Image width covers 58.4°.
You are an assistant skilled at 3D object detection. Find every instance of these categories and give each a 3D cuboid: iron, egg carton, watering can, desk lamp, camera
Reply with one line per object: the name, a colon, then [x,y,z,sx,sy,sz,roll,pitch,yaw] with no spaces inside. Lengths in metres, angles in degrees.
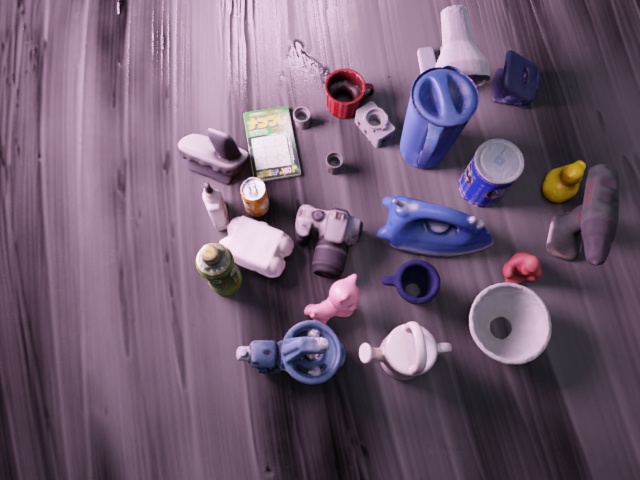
iron: [0.257,-0.037,1.207,0.258,0.141,0.119,10,73,2]
egg carton: [-0.136,0.014,1.219,0.150,0.069,0.107,21,73,5]
watering can: [0.166,0.215,1.099,0.173,0.194,0.101,-25,75,-9]
desk lamp: [0.293,-0.404,1.284,0.118,0.213,0.203,-7,73,-3]
camera: [0.011,0.004,1.209,0.143,0.101,0.137,12,73,2]

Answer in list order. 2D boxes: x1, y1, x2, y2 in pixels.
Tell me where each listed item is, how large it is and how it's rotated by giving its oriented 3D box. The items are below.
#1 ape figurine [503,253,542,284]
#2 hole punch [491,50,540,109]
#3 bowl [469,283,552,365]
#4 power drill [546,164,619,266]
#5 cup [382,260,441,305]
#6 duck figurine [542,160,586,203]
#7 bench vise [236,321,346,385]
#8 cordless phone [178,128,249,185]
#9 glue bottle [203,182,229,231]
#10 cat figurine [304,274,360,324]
ape figurine: [0.433,0.058,1.208,0.077,0.092,0.076,22,74,5]
hole punch: [0.466,-0.378,1.344,0.101,0.091,0.109,12,73,2]
bowl: [0.381,0.176,1.179,0.167,0.075,0.167,0,73,-1]
power drill: [0.545,-0.031,1.177,0.075,0.208,0.230,17,73,4]
cup: [0.183,0.095,1.189,0.117,0.095,0.092,2,73,-1]
duck figurine: [0.549,-0.136,1.274,0.105,0.086,0.077,-43,78,-13]
bench vise: [-0.050,0.222,1.079,0.207,0.220,0.121,-18,74,-7]
cordless phone: [-0.235,-0.206,1.224,0.147,0.185,0.094,17,73,4]
glue bottle: [-0.221,-0.080,1.192,0.037,0.173,0.078,-16,74,-6]
cat figurine: [0.031,0.127,1.163,0.128,0.118,0.067,-31,76,-10]
